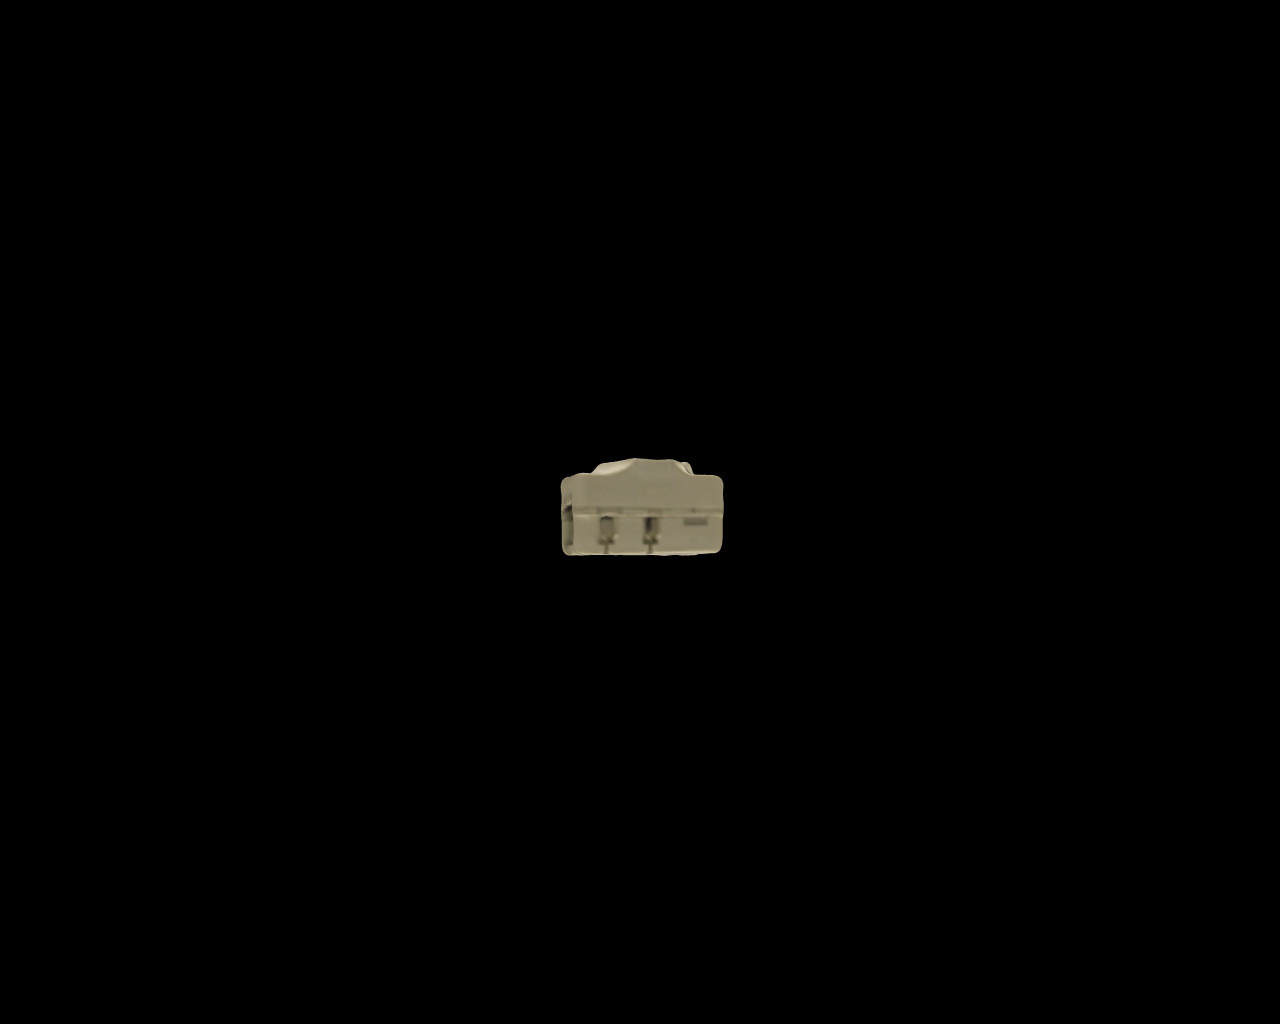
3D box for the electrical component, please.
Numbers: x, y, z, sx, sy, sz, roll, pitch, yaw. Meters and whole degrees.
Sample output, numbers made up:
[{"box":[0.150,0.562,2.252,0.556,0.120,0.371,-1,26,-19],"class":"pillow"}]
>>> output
[{"box":[0.001,-0.003,0.650,0.089,0.055,0.050,1,-4,-15],"class":"electrical component"}]
